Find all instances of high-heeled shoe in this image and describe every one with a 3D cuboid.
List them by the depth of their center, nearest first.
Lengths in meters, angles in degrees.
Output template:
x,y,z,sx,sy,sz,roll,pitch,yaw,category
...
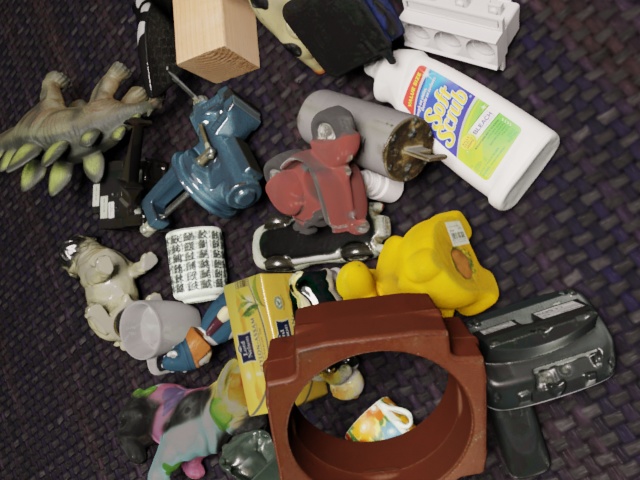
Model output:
x,y,z,sx,sy,sz,roll,pitch,yaw,category
-0.269,-0.312,0.833,0.145,0.086,0.248,-9,62,39,high-heeled shoe

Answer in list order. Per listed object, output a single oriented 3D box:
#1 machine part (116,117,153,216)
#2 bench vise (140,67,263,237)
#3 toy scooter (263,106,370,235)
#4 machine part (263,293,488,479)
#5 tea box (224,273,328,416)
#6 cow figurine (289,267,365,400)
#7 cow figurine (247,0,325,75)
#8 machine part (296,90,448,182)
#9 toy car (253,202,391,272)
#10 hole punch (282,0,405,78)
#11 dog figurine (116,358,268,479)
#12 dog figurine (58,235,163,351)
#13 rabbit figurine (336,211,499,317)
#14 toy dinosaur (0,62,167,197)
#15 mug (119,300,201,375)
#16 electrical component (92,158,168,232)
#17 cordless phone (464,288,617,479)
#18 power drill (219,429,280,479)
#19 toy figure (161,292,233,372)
x,y,z,sx,sy,sz,roll,pitch,yaw,category
-0.275,-0.110,0.788,0.084,0.039,0.138,-143,62,-63,machine part
-0.184,-0.102,0.780,0.240,0.128,0.224,-40,66,17,bench vise
0.002,-0.056,0.619,0.184,0.075,0.135,-32,79,57,toy scooter
0.053,0.158,0.524,0.202,0.087,0.200,-8,112,-1,machine part
-0.057,0.131,0.703,0.068,0.098,0.169,-18,80,27,tea box
0.010,0.118,0.667,0.068,0.098,0.167,-21,76,20,cow figurine
-0.061,-0.320,0.719,0.085,0.127,0.195,-45,70,16,cow figurine
0.049,-0.128,0.644,0.243,0.079,0.079,34,104,46,machine part
-0.001,-0.002,0.706,0.202,0.056,0.073,-10,75,27,toy car
0.037,-0.270,0.631,0.116,0.142,0.092,-4,42,54,hole punch
-0.169,0.231,0.757,0.192,0.108,0.219,42,102,28,dog figurine
-0.361,0.082,0.887,0.191,0.121,0.172,6,86,43,dog figurine
0.090,0.058,0.612,0.173,0.162,0.122,-28,86,43,rabbit figurine
-0.438,-0.176,0.889,0.472,0.105,0.198,-6,58,27,toy dinosaur
-0.222,0.137,0.789,0.081,0.107,0.109,-20,82,28,mug
-0.314,-0.072,0.882,0.134,0.058,0.114,0,85,29,electrical component
0.236,0.156,0.557,0.147,0.089,0.184,-18,99,2,cordless phone
-0.049,0.351,0.670,0.232,0.086,0.207,15,125,35,power drill
-0.152,0.128,0.745,0.058,0.064,0.154,34,73,31,toy figure
